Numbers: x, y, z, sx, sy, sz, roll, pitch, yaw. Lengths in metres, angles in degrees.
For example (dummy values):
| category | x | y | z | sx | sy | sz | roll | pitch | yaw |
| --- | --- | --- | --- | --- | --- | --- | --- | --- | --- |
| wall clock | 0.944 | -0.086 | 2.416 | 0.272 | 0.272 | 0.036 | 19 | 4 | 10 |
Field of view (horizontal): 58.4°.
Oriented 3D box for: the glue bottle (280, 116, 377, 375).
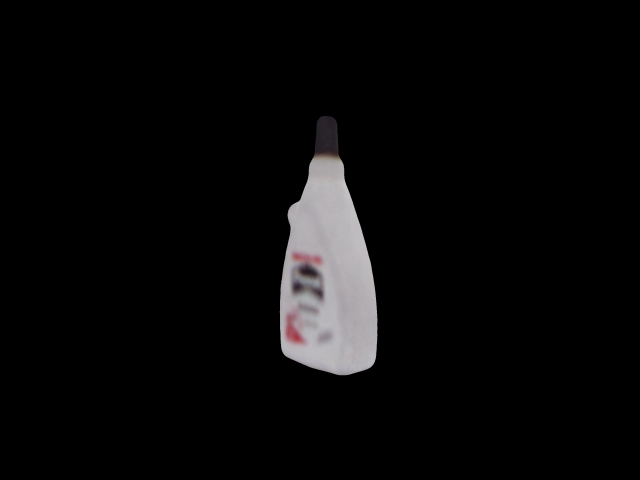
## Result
| category | x | y | z | sx | sy | sz | roll | pitch | yaw |
| --- | --- | --- | --- | --- | --- | --- | --- | --- | --- |
| glue bottle | 0.004 | 0.001 | 0.400 | 0.037 | 0.173 | 0.077 | -4 | 6 | -43 |
